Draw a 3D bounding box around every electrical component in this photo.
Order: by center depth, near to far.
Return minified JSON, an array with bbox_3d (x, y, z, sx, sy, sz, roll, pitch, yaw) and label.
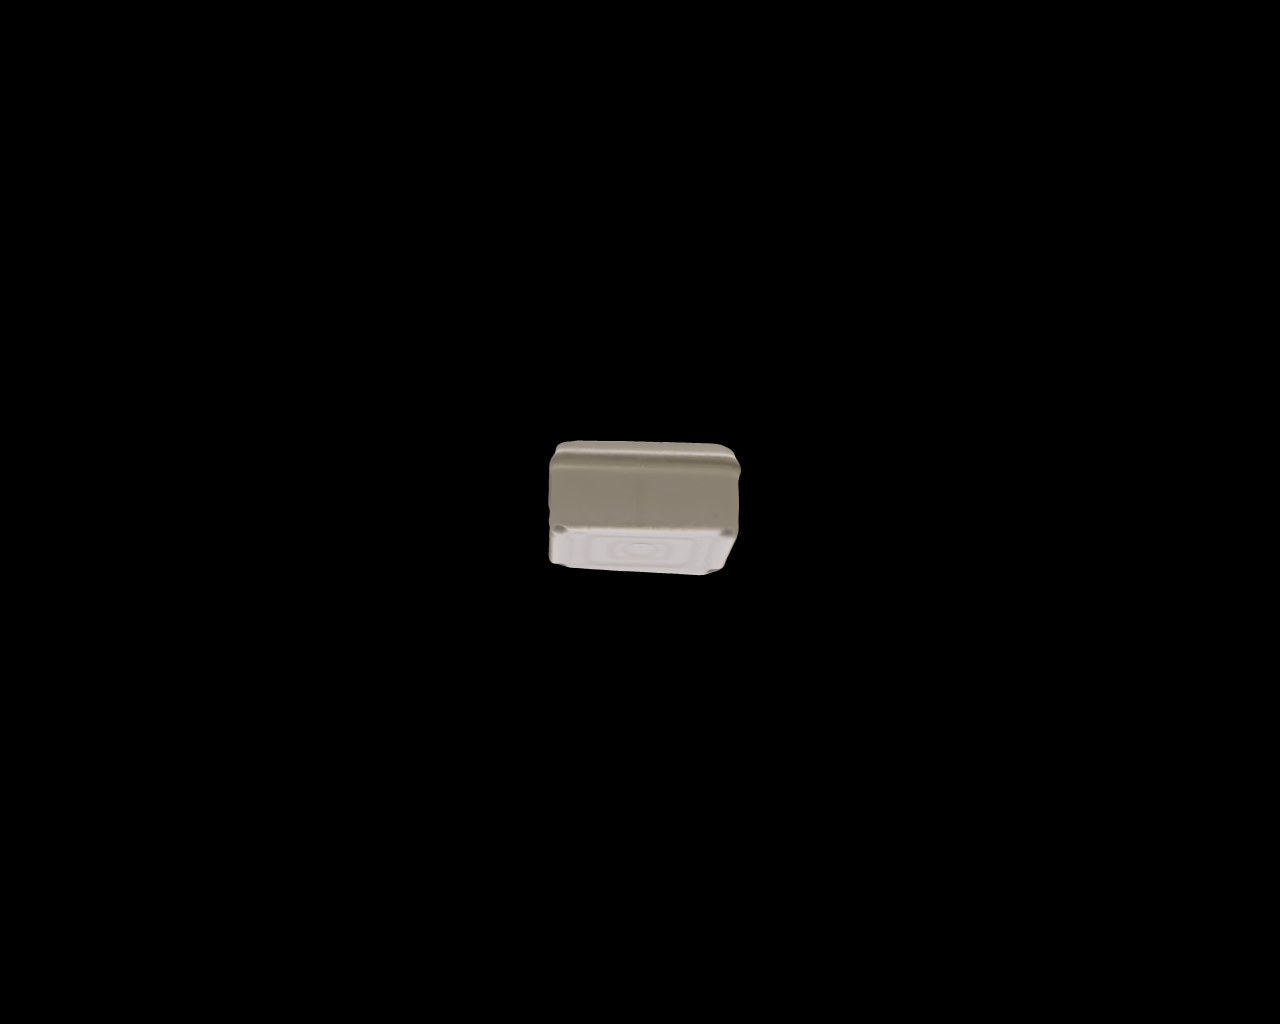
[{"bbox_3d":[0.001,-0.003,0.650,0.113,0.057,0.078,2,-23,-5],"label":"electrical component"}]
